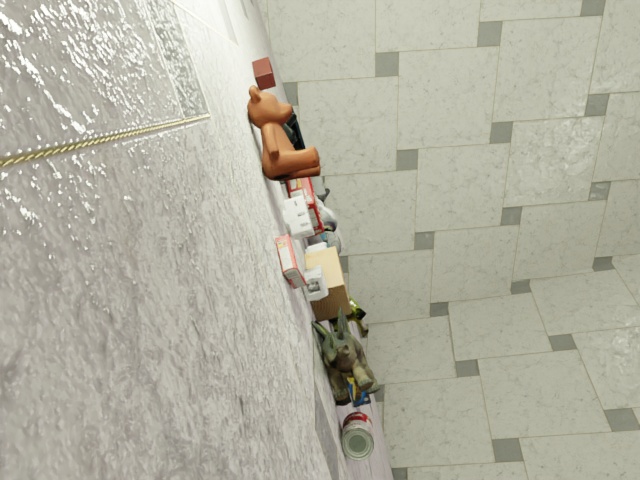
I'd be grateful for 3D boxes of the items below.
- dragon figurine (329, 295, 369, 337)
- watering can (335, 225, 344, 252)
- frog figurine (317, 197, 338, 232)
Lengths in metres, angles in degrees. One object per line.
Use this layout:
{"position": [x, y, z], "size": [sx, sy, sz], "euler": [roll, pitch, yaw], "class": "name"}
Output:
{"position": [0.049, 0.173, 1.647], "size": [0.247, 0.122, 0.401], "euler": [-121, -165, -53], "class": "dragon figurine"}
{"position": [0.037, 0.001, 2.077], "size": [0.347, 0.104, 0.225], "euler": [22, 51, -87], "class": "watering can"}
{"position": [0.006, -0.099, 1.958], "size": [0.135, 0.122, 0.163], "euler": [41, 40, -49], "class": "frog figurine"}
